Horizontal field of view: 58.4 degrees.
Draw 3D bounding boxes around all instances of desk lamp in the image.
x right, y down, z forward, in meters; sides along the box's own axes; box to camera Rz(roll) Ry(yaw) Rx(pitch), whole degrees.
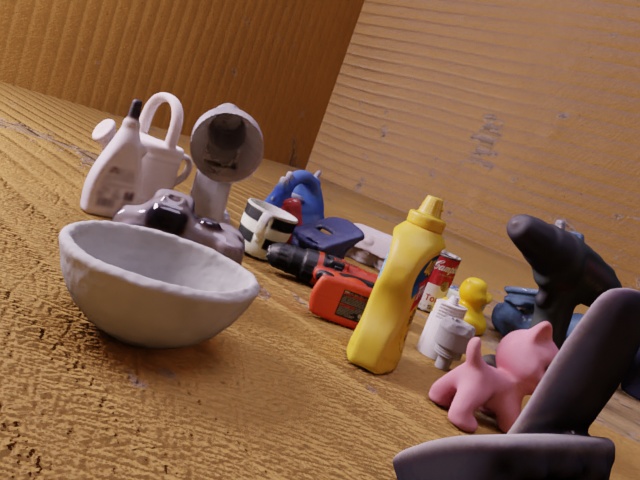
[{"bbox_3d":[-0.181,-0.133,1.000,0.118,0.213,0.203,17,10,-18],"label":"desk lamp"}]

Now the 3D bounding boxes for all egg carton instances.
[{"bbox_3d":[0.106,0.015,1.200,0.150,0.069,0.107,23,10,16],"label":"egg carton"}]

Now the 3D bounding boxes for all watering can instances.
[{"bbox_3d":[-0.274,-0.142,0.914,0.100,0.194,0.173,23,10,16],"label":"watering can"}]

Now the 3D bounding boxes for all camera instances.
[{"bbox_3d":[-0.159,-0.005,0.656,0.143,0.101,0.136,18,10,-14],"label":"camera"}]

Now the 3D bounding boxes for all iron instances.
[{"bbox_3d":[-0.060,-0.089,1.227,0.118,0.141,0.259,23,10,16],"label":"iron"}]

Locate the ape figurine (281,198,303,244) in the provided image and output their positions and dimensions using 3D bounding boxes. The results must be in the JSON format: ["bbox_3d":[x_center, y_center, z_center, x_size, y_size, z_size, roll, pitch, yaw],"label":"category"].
[{"bbox_3d":[-0.061,-0.035,1.068,0.076,0.092,0.078,24,10,23],"label":"ape figurine"}]

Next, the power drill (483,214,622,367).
[{"bbox_3d":[0.293,0.087,0.745,0.230,0.208,0.075,14,11,-32],"label":"power drill"}]

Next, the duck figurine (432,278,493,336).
[{"bbox_3d":[0.236,0.101,0.926,0.105,0.086,0.077,15,11,-30],"label":"duck figurine"}]

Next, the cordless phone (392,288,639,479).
[{"bbox_3d":[0.144,0.109,0.382,0.148,0.185,0.093,13,12,-37],"label":"cordless phone"}]

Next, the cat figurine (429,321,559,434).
[{"bbox_3d":[0.186,0.128,0.570,0.128,0.118,0.067,15,10,-27],"label":"cat figurine"}]

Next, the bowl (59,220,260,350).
[{"bbox_3d":[-0.141,0.046,0.486,0.167,0.075,0.167,20,9,-3],"label":"bowl"}]

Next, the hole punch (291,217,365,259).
[{"bbox_3d":[0.009,0.004,0.993,0.101,0.091,0.108,12,12,-40],"label":"hole punch"}]

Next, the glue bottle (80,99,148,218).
[{"bbox_3d":[-0.282,-0.117,0.818,0.078,0.173,0.037,12,12,-40],"label":"glue bottle"}]

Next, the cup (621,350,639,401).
[{"bbox_3d":[0.523,0.208,0.889,0.117,0.095,0.092,22,9,12],"label":"cup"}]

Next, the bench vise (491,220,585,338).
[{"bbox_3d":[0.399,0.089,0.923,0.206,0.220,0.122,27,12,38],"label":"bench vise"}]
